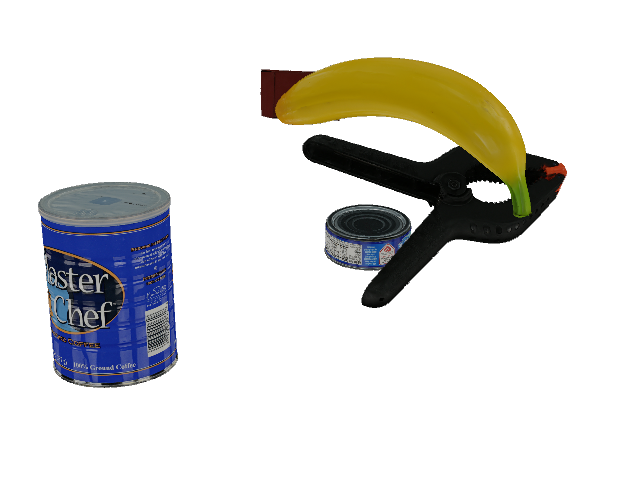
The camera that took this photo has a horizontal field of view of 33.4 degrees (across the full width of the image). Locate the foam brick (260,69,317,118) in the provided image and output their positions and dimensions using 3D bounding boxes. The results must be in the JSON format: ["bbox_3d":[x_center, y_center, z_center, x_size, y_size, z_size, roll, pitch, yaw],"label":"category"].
[{"bbox_3d":[-0.022,-0.158,1.160,0.078,0.051,0.053,0,11,-18],"label":"foam brick"}]

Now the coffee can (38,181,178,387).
[{"bbox_3d":[-0.169,0.033,0.861,0.103,0.140,0.103,0,19,0],"label":"coffee can"}]

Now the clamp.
[{"bbox_3d":[0.101,-0.025,0.849,0.209,0.164,0.036,-5,-34,-11],"label":"clamp"}]

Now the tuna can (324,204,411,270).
[{"bbox_3d":[0.047,-0.004,1.051,0.086,0.034,0.086,0,26,0],"label":"tuna can"}]

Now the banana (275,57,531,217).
[{"bbox_3d":[0.052,-0.079,0.665,0.198,0.070,0.037,26,10,34],"label":"banana"}]
